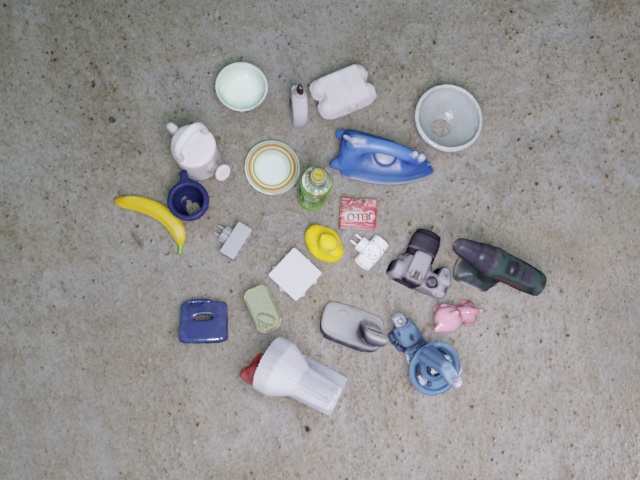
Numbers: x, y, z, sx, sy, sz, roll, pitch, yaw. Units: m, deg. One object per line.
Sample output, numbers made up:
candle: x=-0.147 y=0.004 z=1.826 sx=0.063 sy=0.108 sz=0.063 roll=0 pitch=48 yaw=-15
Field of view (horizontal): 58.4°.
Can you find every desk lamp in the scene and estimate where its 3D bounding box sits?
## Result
desk lamp: x=-0.035 y=0.296 z=1.216 sx=0.203 sy=0.213 sz=0.118 roll=27 pitch=81 yaw=-1

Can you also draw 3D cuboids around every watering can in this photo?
watering can: x=-0.272 y=-0.201 z=1.270 sx=0.173 sy=0.194 sz=0.101 roll=20 pitch=81 yaw=-2

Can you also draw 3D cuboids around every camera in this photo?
camera: x=0.246 y=0.051 z=1.331 sx=0.143 sy=0.100 sz=0.137 roll=25 pitch=81 yaw=-1

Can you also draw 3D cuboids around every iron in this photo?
iron: x=0.158 y=-0.199 z=1.335 sx=0.258 sy=0.141 sz=0.119 roll=10 pitch=82 yaw=-4

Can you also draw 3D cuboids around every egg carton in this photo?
egg carton: x=0.056 y=-0.357 z=1.383 sx=0.150 sy=0.069 sz=0.107 roll=-26 pitch=85 yaw=-8

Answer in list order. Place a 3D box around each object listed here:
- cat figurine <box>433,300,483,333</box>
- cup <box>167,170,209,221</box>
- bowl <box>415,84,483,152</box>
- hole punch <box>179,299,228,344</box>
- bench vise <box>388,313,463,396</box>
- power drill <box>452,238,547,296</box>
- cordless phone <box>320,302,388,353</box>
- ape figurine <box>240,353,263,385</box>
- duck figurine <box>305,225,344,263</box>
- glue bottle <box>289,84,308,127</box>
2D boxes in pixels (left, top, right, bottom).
cat figurine: x=0.311 y=0.175 z=1.312 sx=0.128 sy=0.117 sz=0.067 roll=-11 pitch=83 yaw=-6
cup: x=-0.297 y=-0.095 z=1.304 sx=0.092 sy=0.095 sz=0.118 roll=-12 pitch=84 yaw=-6
bowl: x=0.304 y=-0.287 z=1.394 sx=0.167 sy=0.074 sz=0.167 roll=1 pitch=82 yaw=-5
hole punch: x=-0.259 y=0.181 z=1.273 sx=0.108 sy=0.091 sz=0.101 roll=-2 pitch=83 yaw=-5
bench vise: x=0.224 y=0.259 z=1.242 sx=0.207 sy=0.219 sz=0.121 roll=37 pitch=81 yaw=1
power drill: x=0.376 y=0.063 z=1.287 sx=0.229 sy=0.208 sz=0.076 roll=21 pitch=81 yaw=-2
cordless phone: x=0.077 y=0.193 z=1.254 sx=0.147 sy=0.185 sz=0.094 roll=17 pitch=81 yaw=-2
ape figurine: x=-0.139 y=0.294 z=1.268 sx=0.078 sy=0.092 sz=0.076 roll=-11 pitch=83 yaw=-6
duck figurine: x=0.012 y=0.005 z=1.323 sx=0.104 sy=0.086 sz=0.077 roll=44 pitch=81 yaw=2
glue bottle: x=-0.049 y=-0.321 z=1.317 sx=0.037 sy=0.173 sz=0.078 roll=-12 pitch=84 yaw=-6
